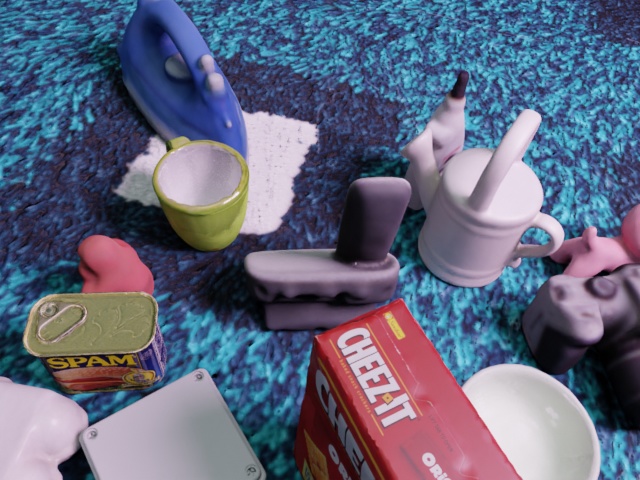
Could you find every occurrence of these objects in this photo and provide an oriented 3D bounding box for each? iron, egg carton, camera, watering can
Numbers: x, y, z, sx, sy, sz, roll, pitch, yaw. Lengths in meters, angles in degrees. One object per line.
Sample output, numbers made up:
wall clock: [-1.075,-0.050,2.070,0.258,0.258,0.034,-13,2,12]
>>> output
iron: [-0.155,-0.201,0.682,0.119,0.141,0.257,-26,60,-23]
egg carton: [-0.264,0.161,0.442,0.150,0.069,0.107,9,53,1]
camera: [0.285,0.098,0.531,0.143,0.101,0.136,-1,53,-7]
watering can: [0.159,-0.047,0.568,0.172,0.194,0.101,15,53,5]

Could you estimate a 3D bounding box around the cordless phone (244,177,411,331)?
cordless phone: [0.005,0.002,0.519,0.147,0.185,0.094,-3,53,-9]

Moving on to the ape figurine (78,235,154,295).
ape figurine: [-0.198,0.028,0.536,0.076,0.092,0.078,22,54,10]

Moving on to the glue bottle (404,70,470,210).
glue bottle: [0.133,-0.111,0.626,0.037,0.173,0.078,35,57,20]

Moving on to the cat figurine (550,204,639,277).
cat figurine: [0.324,-0.001,0.599,0.128,0.118,0.067,-3,53,-9]
